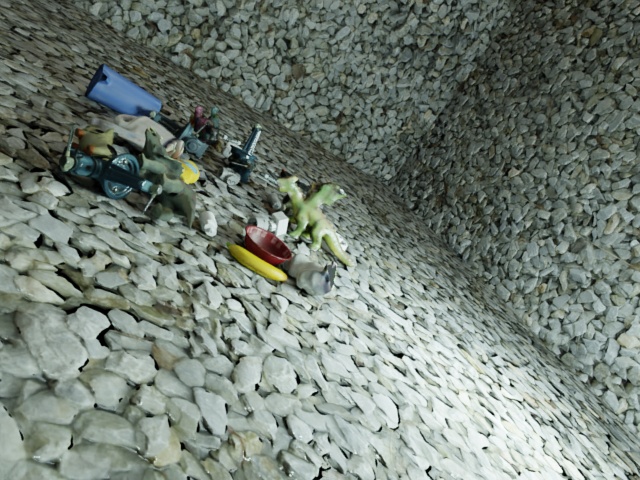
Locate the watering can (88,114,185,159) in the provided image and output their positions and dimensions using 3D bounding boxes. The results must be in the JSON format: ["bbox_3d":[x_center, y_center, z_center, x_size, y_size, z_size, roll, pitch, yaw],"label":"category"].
[{"bbox_3d":[-0.563,-0.324,1.632,0.224,0.103,0.351,35,16,-1],"label":"watering can"}]

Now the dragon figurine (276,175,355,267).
[{"bbox_3d":[0.006,-0.094,1.877,0.409,0.241,0.123,30,10,-8],"label":"dragon figurine"}]

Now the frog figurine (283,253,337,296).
[{"bbox_3d":[-0.038,0.103,1.518,0.159,0.121,0.139,2,17,18],"label":"frog figurine"}]
